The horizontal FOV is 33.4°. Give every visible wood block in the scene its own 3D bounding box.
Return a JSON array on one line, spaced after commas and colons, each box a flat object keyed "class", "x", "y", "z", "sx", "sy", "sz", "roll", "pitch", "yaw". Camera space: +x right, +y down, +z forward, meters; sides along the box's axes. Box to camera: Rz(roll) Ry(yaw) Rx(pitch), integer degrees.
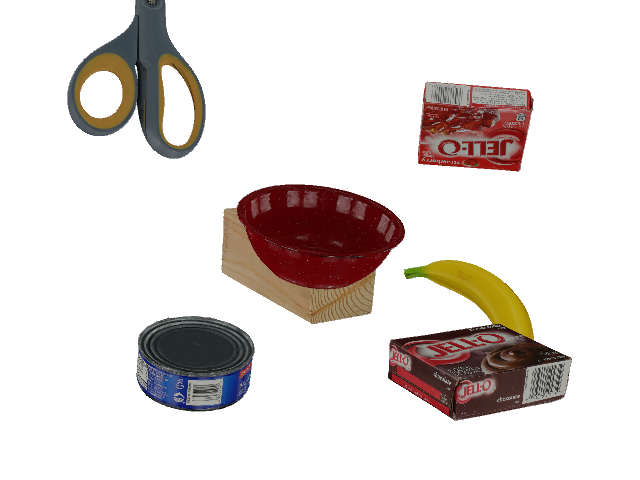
[{"class": "wood block", "x": -0.030, "y": 0.023, "z": 1.299, "sx": 0.090, "sy": 0.090, "sz": 0.206, "roll": -7, "pitch": 19, "yaw": -34}]

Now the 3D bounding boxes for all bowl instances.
[{"class": "bowl", "x": -0.003, "y": 0.002, "z": 1.022, "sx": 0.162, "sy": 0.055, "sz": 0.162, "roll": 7, "pitch": 24, "yaw": -3}]

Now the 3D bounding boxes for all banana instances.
[{"class": "banana", "x": 0.171, "y": 0.067, "z": 1.118, "sx": 0.069, "sy": 0.037, "sz": 0.198, "roll": -36, "pitch": 39, "yaw": -13}]

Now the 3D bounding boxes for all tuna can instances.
[{"class": "tuna can", "x": -0.093, "y": 0.091, "z": 0.791, "sx": 0.086, "sy": 0.034, "sz": 0.086, "roll": 6, "pitch": 23, "yaw": -3}]

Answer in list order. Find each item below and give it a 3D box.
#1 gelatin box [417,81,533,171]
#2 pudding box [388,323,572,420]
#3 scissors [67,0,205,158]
[{"class": "gelatin box", "x": 0.128, "y": -0.094, "z": 0.894, "sx": 0.089, "sy": 0.030, "sz": 0.073, "roll": 6, "pitch": -38, "yaw": 5}, {"class": "pudding box", "x": 0.122, "y": 0.100, "z": 0.830, "sx": 0.113, "sy": 0.039, "sz": 0.090, "roll": -3, "pitch": 16, "yaw": -30}, {"class": "scissors", "x": -0.128, "y": -0.146, "z": 0.694, "sx": 0.096, "sy": 0.202, "sz": 0.016, "roll": -9, "pitch": -15, "yaw": -25}]
